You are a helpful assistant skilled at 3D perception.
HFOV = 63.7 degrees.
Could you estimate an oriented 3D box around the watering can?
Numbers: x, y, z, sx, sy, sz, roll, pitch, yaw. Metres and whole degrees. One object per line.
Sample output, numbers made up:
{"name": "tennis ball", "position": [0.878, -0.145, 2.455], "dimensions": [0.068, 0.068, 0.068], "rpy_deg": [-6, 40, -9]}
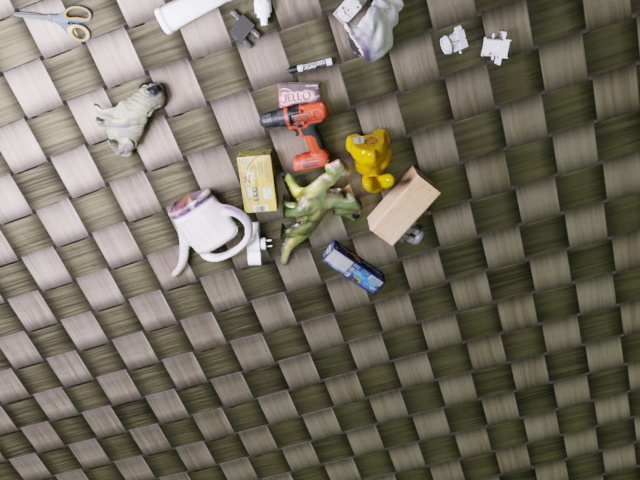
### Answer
{"name": "watering can", "position": [-0.361, -0.020, 1.514], "dimensions": [0.345, 0.106, 0.222], "rpy_deg": [-25, 110, 23]}

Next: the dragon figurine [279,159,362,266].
{"name": "dragon figurine", "position": [0.005, -0.075, 1.485], "dimensions": [0.243, 0.125, 0.400], "rpy_deg": [-1, 135, -8]}

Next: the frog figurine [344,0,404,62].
{"name": "frog figurine", "position": [0.151, -0.528, 1.283], "dimensions": [0.159, 0.125, 0.135], "rpy_deg": [-33, 143, 5]}
